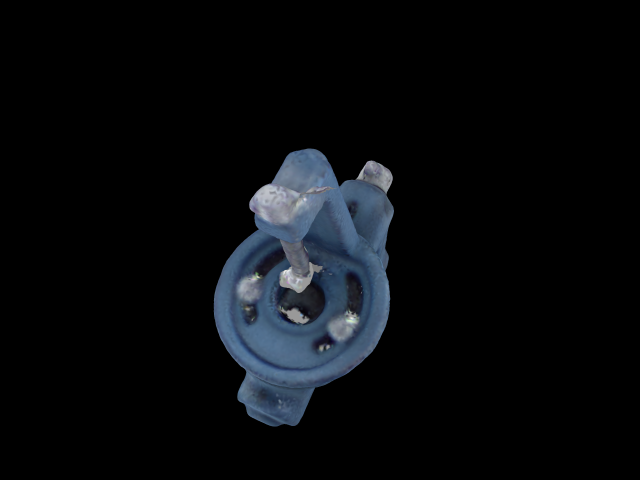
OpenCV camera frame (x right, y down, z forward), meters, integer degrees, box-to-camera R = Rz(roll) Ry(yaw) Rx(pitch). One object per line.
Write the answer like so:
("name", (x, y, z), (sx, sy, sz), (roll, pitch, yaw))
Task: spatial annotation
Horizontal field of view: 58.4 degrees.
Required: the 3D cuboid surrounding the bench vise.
("bench vise", (-0.008, 0.000, 0.401), (0.121, 0.220, 0.207), (6, 52, 5))
